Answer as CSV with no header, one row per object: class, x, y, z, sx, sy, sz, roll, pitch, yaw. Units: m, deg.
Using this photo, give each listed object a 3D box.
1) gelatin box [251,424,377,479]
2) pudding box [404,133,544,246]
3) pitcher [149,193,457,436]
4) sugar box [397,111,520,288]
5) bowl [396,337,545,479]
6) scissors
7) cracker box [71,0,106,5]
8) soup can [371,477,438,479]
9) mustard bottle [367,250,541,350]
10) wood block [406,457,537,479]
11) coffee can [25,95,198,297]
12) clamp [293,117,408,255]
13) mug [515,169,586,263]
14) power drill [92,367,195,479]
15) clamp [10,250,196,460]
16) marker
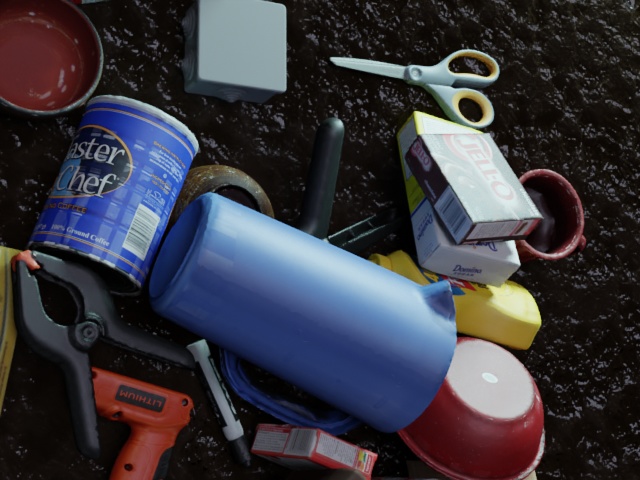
gelatin box,-0.007,0.188,0.942,0.073,0.089,0.030,30,67,-33
pudding box,0.143,-0.050,0.999,0.089,0.039,0.113,-5,56,-33
pitcher,-0.021,0.066,0.898,0.242,0.145,0.149,27,71,-20
sugar box,0.133,-0.041,1.049,0.093,0.048,0.176,14,49,-22
bowl,0.144,0.143,0.978,0.162,0.055,0.162,13,43,-13
scissors,0.107,-0.154,1.114,0.201,0.016,0.096,-11,85,-27
cracker box,-0.135,-0.281,0.937,0.213,0.164,0.072,-16,85,-28
soup can,0.076,0.250,0.970,0.068,0.102,0.068,5,78,-25
mustard bottle,0.114,0.052,1.034,0.191,0.096,0.058,16,111,-21
wood block,0.159,0.301,1.008,0.090,0.090,0.206,-9,85,-27
coffee can,-0.174,-0.036,0.904,0.102,0.103,0.140,26,70,-20
clamp,-0.006,0.001,0.988,0.209,0.036,0.164,-52,136,-19
mug,0.220,-0.014,1.104,0.117,0.082,0.093,24,70,-20
power drill,-0.190,0.203,0.877,0.184,0.057,0.187,20,75,-25
clamp,-0.178,0.074,0.852,0.120,0.039,0.171,-34,102,-36
marker,-0.088,0.148,0.957,0.020,0.020,0.121,-23,91,-28
